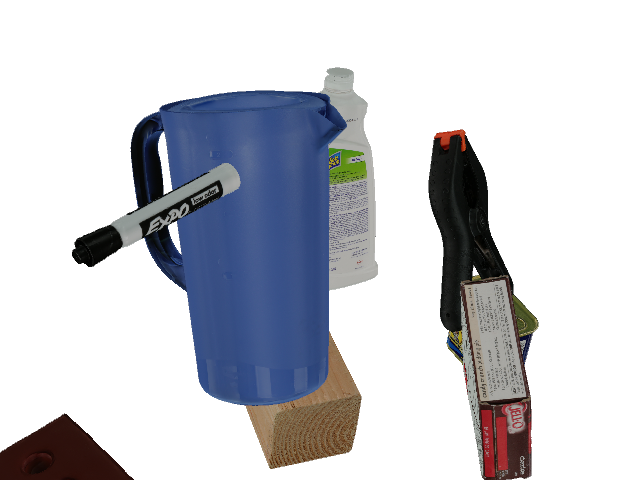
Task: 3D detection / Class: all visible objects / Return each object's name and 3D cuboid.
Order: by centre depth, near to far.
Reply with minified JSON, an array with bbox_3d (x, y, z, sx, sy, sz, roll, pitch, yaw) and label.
[{"bbox_3d":[-0.112,0.128,0.481,0.052,0.051,0.078,-31,44,-31],"label":"foam brick"},{"bbox_3d":[-0.100,-0.016,0.655,0.120,0.020,0.020,-31,19,-34],"label":"marker"},{"bbox_3d":[0.122,0.095,0.742,0.039,0.090,0.113,-7,44,3],"label":"pudding box"},{"bbox_3d":[-0.062,0.002,0.859,0.144,0.243,0.149,-8,15,-20],"label":"pitcher"},{"bbox_3d":[0.122,-0.007,0.929,0.039,0.171,0.120,-11,15,29],"label":"clamp"},{"bbox_3d":[-0.039,0.123,1.112,0.090,0.090,0.206,-9,42,-18],"label":"wood block"},{"bbox_3d":[0.185,0.101,1.164,0.057,0.084,0.102,-13,40,-24],"label":"can of meat"},{"bbox_3d":[0.022,-0.070,1.198,0.102,0.251,0.068,-14,31,-30],"label":"bleach bottle"}]
